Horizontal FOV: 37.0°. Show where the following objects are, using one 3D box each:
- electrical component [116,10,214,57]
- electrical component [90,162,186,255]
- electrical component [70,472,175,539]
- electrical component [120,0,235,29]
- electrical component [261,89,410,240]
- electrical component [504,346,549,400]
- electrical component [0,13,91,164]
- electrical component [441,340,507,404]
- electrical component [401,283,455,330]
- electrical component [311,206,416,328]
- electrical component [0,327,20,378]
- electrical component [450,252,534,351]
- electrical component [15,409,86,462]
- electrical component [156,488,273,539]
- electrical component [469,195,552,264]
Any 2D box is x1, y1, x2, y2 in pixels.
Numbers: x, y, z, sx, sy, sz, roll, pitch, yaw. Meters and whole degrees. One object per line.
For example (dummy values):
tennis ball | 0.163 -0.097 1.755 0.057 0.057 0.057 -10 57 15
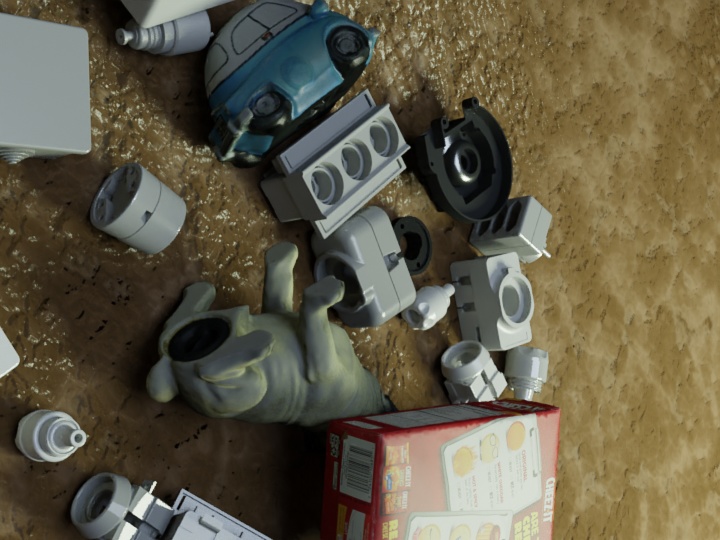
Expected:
electrical component | -0.151 -0.183 0.821 0.078 0.040 0.040 -22 100 -43
electrical component | -0.161 -0.043 0.787 0.047 0.055 0.055 37 61 -38
electrical component | -0.170 0.174 0.759 0.055 0.048 0.066 48 55 -37
electrical component | -0.143 -0.248 0.801 0.109 0.056 0.108 -31 81 -41
electrical component | -0.022 -0.090 0.916 0.121 0.063 0.078 -43 114 -38
electrical component | 0.166 0.110 1.085 0.043 0.043 0.062 19 74 -41
electrical component | -0.234 -0.122 0.729 0.100 0.048 0.099 1 85 -43
electrical component | 0.106 0.101 1.028 0.066 0.048 0.055 -48 124 -36
electrical component | 0.067 0.030 1.007 0.061 0.035 0.035 -34 108 -43
electrical component | 0.000 0.000 0.933 0.059 0.054 0.095 -32 107 -41
electrical component | -0.278 0.046 0.668 0.100 0.048 0.099 -41 113 -39
electrical component | 0.132 0.031 1.052 0.050 0.056 0.089 -13 94 -43
electrical component | -0.204 0.112 0.722 0.035 0.061 0.035 6 82 -43
electrical component | -0.094 0.223 0.788 0.121 0.063 0.078 34 62 -15
electrical component | 0.162 -0.032 1.081 0.077 0.066 0.047 38 61 -34
